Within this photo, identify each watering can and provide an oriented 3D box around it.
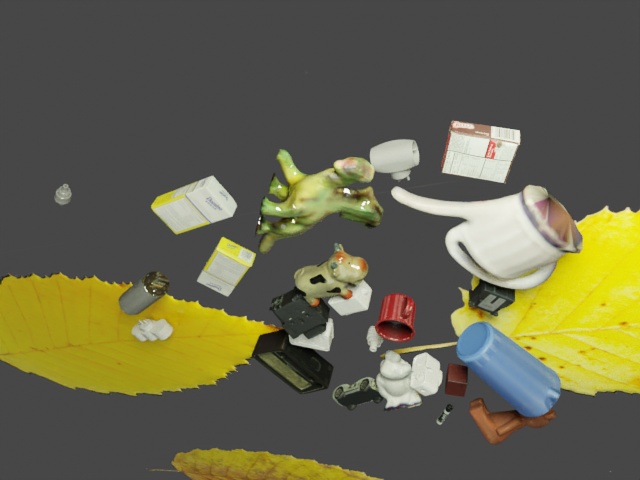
[{"bbox_3d":[0.313,-0.024,0.927,0.345,0.106,0.221,37,135,-19],"label":"watering can"}]

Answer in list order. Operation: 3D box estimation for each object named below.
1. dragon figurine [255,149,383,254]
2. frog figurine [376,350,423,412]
[{"bbox_3d":[0.003,-0.052,1.026,0.243,0.125,0.402,12,152,-4],"label":"dragon figurine"},{"bbox_3d":[0.212,0.374,1.420,0.136,0.124,0.159,-17,91,43],"label":"frog figurine"}]
